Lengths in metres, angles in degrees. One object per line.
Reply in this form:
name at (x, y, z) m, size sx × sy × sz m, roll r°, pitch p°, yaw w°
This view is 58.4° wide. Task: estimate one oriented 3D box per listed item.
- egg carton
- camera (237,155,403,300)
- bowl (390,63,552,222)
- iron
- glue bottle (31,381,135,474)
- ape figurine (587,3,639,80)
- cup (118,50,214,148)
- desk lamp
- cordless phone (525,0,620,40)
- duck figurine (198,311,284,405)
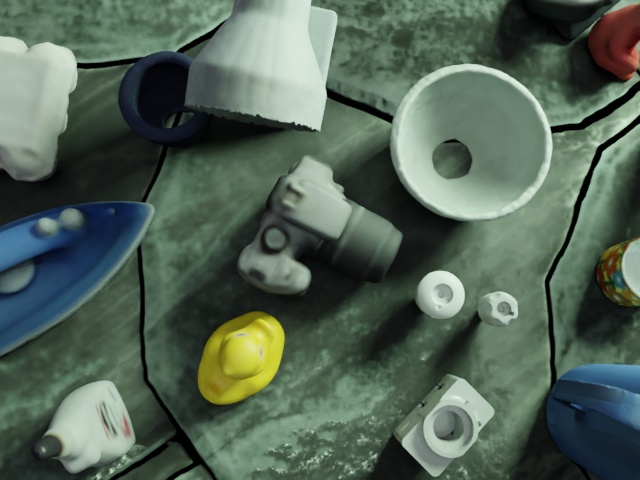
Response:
egg carton at (-0.315, -0.136, 0.594) m, size 0.107 × 0.069 × 0.150 m, roll 8°, pitch 82°, yaw -2°
camera at (0.005, 0.002, 0.578) m, size 0.137 × 0.100 × 0.143 m, roll 27°, pitch 82°, yaw 1°
bowl at (0.153, -0.096, 0.613) m, size 0.167 × 0.074 × 0.167 m, roll 0°, pitch 82°, yaw -3°
iron at (-0.286, 0.021, 0.538) m, size 0.258 × 0.141 × 0.118 m, roll -32°, pitch 85°, yaw -7°
glue bottle at (-0.211, 0.170, 0.506) m, size 0.037 × 0.173 × 0.078 m, roll -28°, pitch 84°, yaw -6°
ape figurine at (0.348, -0.231, 0.633) m, size 0.076 × 0.092 × 0.078 m, roll 44°, pitch 82°, yaw 3°
cup at (-0.136, -0.133, 0.591) m, size 0.118 × 0.095 × 0.092 m, roll 3°, pitch 82°, yaw -3°
desk lamp at (-0.045, -0.182, 0.543) m, size 0.118 × 0.213 × 0.203 m, roll 10°, pitch 82°, yaw -1°
cordless phone at (0.308, -0.310, 0.595) m, size 0.094 × 0.185 × 0.148 m, roll 45°, pitch 82°, yaw 4°
duck figurine at (-0.080, 0.118, 0.565) m, size 0.077 × 0.086 × 0.104 m, roll 41°, pitch 82°, yaw 3°
